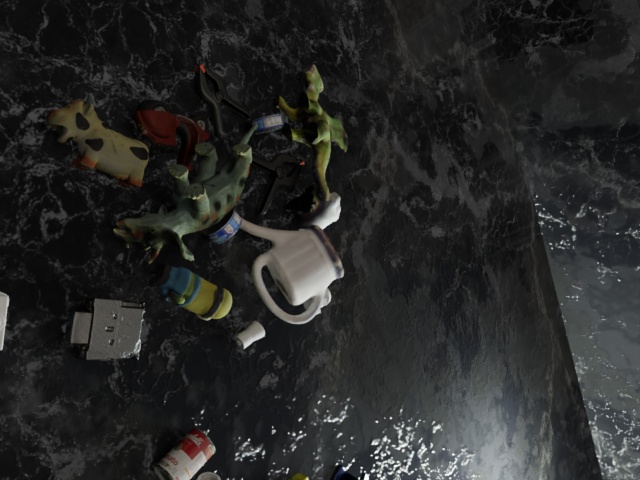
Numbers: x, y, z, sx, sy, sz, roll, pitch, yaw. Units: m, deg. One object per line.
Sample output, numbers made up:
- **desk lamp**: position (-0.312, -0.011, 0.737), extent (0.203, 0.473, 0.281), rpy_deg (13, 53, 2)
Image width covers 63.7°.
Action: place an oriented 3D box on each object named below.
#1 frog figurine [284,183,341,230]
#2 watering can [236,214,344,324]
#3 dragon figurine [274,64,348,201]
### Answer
- **frog figurine**: position (0.004, -0.070, 1.385), extent (0.137, 0.124, 0.157), rpy_deg (-53, 137, 2)
- **watering can**: position (-0.075, 0.035, 1.270), extent (0.226, 0.104, 0.345), rpy_deg (-31, 102, -20)
- **dragon figurine**: position (0.012, -0.297, 1.416), extent (0.243, 0.121, 0.413), rpy_deg (-5, 75, -53)
